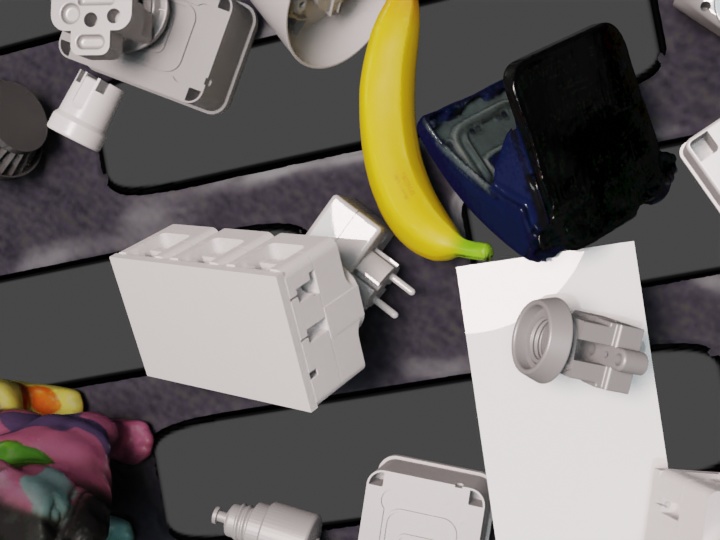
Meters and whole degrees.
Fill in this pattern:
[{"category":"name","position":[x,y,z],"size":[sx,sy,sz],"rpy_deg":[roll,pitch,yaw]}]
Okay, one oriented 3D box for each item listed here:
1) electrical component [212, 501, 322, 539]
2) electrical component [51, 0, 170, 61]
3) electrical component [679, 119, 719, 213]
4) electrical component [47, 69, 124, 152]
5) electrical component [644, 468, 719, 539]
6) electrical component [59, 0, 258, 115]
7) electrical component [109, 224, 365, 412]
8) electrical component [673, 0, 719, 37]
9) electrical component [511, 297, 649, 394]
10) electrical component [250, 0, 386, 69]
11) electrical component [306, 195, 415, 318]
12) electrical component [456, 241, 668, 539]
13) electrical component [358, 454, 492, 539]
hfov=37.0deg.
[{"category":"electrical component","position":[-0.061,0.175,0.721],"size":[0.078,0.040,0.040],"rpy_deg":[13,94,14]},{"category":"electrical component","position":[-0.154,-0.168,0.672],"size":[0.058,0.057,0.078],"rpy_deg":[2,91,14]},{"category":"electrical component","position":[0.264,-0.059,0.630],"size":[0.109,0.056,0.108],"rpy_deg":[-35,82,12]},{"category":"electrical component","position":[-0.191,-0.112,0.752],"size":[0.040,0.040,0.046],"rpy_deg":[27,91,12]},{"category":"electrical component","position":[0.240,0.165,0.600],"size":[0.150,0.062,0.089],"rpy_deg":[7,92,-17]},{"category":"electrical component","position":[-0.134,-0.159,0.728],"size":[0.113,0.057,0.078],"rpy_deg":[22,96,13]},{"category":"electrical component","position":[-0.075,0.024,0.676],"size":[0.150,0.062,0.089],"rpy_deg":[6,118,40]},{"category":"electrical component","position":[0.243,-0.170,0.641],"size":[0.077,0.044,0.079],"rpy_deg":[37,99,11]},{"category":"electrical component","position":[0.118,0.042,0.598],"size":[0.055,0.066,0.048],"rpy_deg":[12,94,-20]},{"category":"electrical component","position":[-0.022,-0.185,0.682],"size":[0.099,0.099,0.064],"rpy_deg":[-46,74,10]},{"category":"electrical component","position":[0.000,0.000,0.701],"size":[0.077,0.047,0.065],"rpy_deg":[38,99,11]},{"category":"electrical component","position":[0.129,0.082,0.663],"size":[0.105,0.060,0.186],"rpy_deg":[-8,88,14]},{"category":"electrical component","position":[0.040,0.181,0.687],"size":[0.078,0.057,0.113],"rpy_deg":[9,93,14]}]
